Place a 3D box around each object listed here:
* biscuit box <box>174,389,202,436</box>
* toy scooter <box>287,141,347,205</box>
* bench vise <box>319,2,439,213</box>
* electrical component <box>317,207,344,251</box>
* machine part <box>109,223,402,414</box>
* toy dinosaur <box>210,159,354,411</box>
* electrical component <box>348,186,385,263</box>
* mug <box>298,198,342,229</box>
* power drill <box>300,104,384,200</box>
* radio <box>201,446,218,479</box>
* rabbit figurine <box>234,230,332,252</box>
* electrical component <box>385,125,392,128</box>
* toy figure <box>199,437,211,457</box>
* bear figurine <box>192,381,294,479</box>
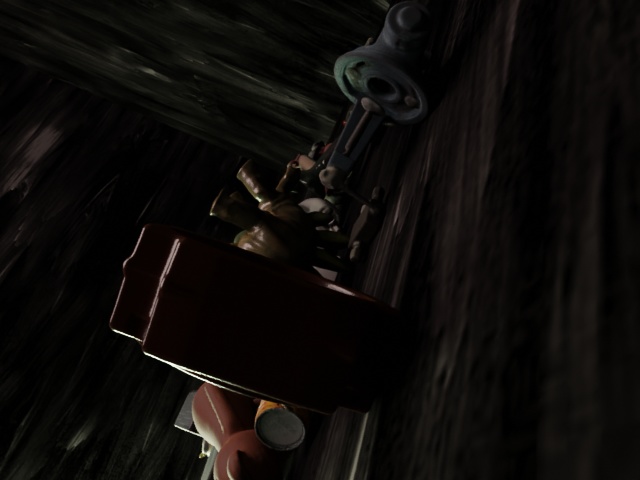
[{"bbox_3d":[-0.171,0.262,0.806,0.063,0.059,0.202,-69,13,-22],"label":"biscuit box"},{"bbox_3d":[0.005,-0.157,1.143,0.184,0.135,0.075,-72,5,-47],"label":"toy scooter"},{"bbox_3d":[0.063,-0.157,0.648,0.240,0.129,0.223,-61,6,-14],"label":"bench vise"},{"bbox_3d":[-0.003,-0.002,0.908,0.102,0.078,0.045,-39,-21,1],"label":"electrical component"},{"bbox_3d":[-0.050,0.058,0.434,0.201,0.201,0.087,180,108,-84],"label":"machine part"},{"bbox_3d":[-0.057,0.015,0.694,0.471,0.198,0.105,-75,10,-57],"label":"toy dinosaur"},{"bbox_3d":[0.057,-0.018,0.650,0.063,0.021,0.094,120,172,-50],"label":"electrical component"},{"bbox_3d":[-0.008,-0.046,1.019,0.081,0.109,0.107,-59,17,-6],"label":"mug"},{"bbox_3d":[0.041,-0.177,1.023,0.207,0.086,0.232,-43,14,4],"label":"power drill"},{"bbox_3d":[-0.126,0.314,0.854,0.230,0.073,0.131,-76,11,-49],"label":"radio"},{"bbox_3d":[-0.075,0.022,1.003,0.159,0.170,0.121,-155,88,-84],"label":"rabbit figurine"},{"bbox_3d":[0.118,-0.246,0.843,0.075,0.048,0.119,128,164,-70],"label":"electrical component"},{"bbox_3d":[-0.169,0.365,1.037,0.180,0.089,0.082,-21,-61,-85],"label":"toy figure"},{"bbox_3d":[-0.076,0.223,0.626,0.132,0.120,0.196,-27,21,-22],"label":"bear figurine"}]
